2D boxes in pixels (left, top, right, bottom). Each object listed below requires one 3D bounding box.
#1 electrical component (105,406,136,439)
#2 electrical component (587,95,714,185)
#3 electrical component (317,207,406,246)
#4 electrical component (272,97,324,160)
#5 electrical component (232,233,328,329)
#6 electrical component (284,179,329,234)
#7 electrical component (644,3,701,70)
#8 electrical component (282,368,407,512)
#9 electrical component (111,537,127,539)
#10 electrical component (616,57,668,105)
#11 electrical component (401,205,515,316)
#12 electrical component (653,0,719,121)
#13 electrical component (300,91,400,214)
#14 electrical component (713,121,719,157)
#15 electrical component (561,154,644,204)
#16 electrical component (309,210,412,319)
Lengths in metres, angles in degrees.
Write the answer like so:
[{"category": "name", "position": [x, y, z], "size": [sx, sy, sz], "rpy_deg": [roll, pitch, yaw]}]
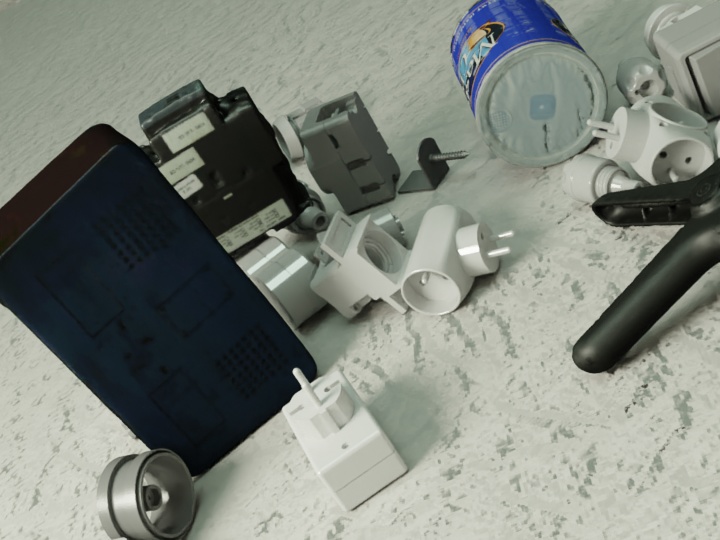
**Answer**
[{"category": "electrical component", "position": [-0.183, 0.085, 0.862], "size": [0.056, 0.050, 0.089], "rpy_deg": [-38, 30, -11]}, {"category": "electrical component", "position": [0.199, -0.093, 0.754], "size": [0.079, 0.044, 0.077], "rpy_deg": [11, 30, -8]}, {"category": "electrical component", "position": [0.003, -0.023, 0.863], "size": [0.065, 0.044, 0.044], "rpy_deg": [-26, 29, 1]}, {"category": "electrical component", "position": [-0.056, -0.144, 1.098], "size": [0.055, 0.048, 0.066], "rpy_deg": [-29, 28, -10]}, {"category": "electrical component", "position": [-0.084, 0.014, 0.876], "size": [0.074, 0.052, 0.138], "rpy_deg": [-39, 29, -12]}, {"category": "electrical component", "position": [-0.051, -0.052, 0.956], "size": [0.048, 0.048, 0.062], "rpy_deg": [-40, 37, -15]}, {"category": "electrical component", "position": [0.261, -0.186, 0.864], "size": [0.066, 0.048, 0.055], "rpy_deg": [-33, 37, -2]}, {"category": "electrical component", "position": [-0.020, 0.092, 0.671], "size": [0.047, 0.075, 0.083], "rpy_deg": [-34, 29, -4]}, {"category": "electrical component", "position": [-0.162, 0.211, 0.645], "size": [0.050, 0.055, 0.089], "rpy_deg": [-17, 33, 25]}, {"category": "electrical component", "position": [0.222, -0.155, 0.864], "size": [0.035, 0.035, 0.061], "rpy_deg": [-27, 27, 8]}, {"category": "electrical component", "position": [0.074, -0.012, 0.775], "size": [0.079, 0.043, 0.077], "rpy_deg": [-14, 34, 28]}, {"category": "electrical component", "position": [0.278, -0.161, 0.793], "size": [0.096, 0.061, 0.061], "rpy_deg": [-27, 29, 8]}, {"category": "electrical component", "position": [-0.011, -0.101, 0.944], "size": [0.056, 0.089, 0.050], "rpy_deg": [-18, 32, 23]}, {"category": "electrical component", "position": [0.259, -0.092, 0.734], "size": [0.035, 0.035, 0.061], "rpy_deg": [-21, 28, 18]}, {"category": "electrical component", "position": [0.175, -0.062, 0.767], "size": [0.035, 0.035, 0.061], "rpy_deg": [-43, 34, -19]}, {"category": "electrical component", "position": [0.000, 0.000, 0.803], "size": [0.064, 0.081, 0.042], "rpy_deg": [-38, 19, 39]}]
